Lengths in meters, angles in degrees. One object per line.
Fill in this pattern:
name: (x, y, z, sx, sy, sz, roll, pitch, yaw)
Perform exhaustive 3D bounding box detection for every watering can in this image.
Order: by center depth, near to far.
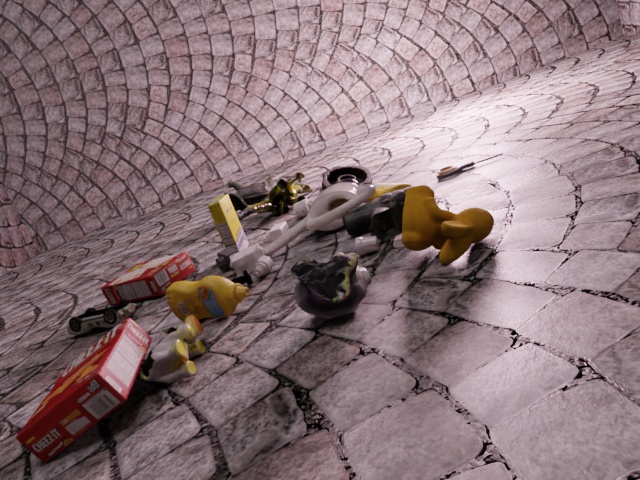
watering can: (0.004, -0.073, 1.442, 0.345, 0.103, 0.227, -28, 11, 16)

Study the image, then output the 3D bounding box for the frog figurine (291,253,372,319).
frog figurine: (0.025, 0.089, 0.938, 0.137, 0.124, 0.157, -30, -21, -2)

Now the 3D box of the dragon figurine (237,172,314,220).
dragon figurine: (-0.181, -0.142, 1.940, 0.414, 0.122, 0.241, -25, 3, -30)
